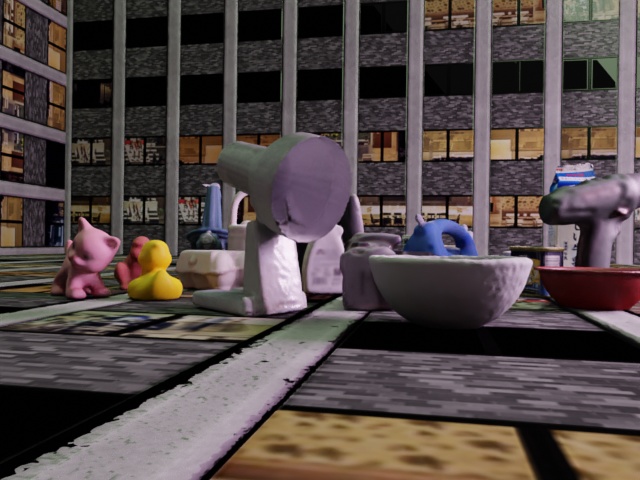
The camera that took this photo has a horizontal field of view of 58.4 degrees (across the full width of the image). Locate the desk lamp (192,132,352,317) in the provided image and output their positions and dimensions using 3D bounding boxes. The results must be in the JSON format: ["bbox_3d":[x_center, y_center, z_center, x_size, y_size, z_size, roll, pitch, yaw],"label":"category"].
[{"bbox_3d":[-0.065,-0.019,0.690,0.118,0.213,0.202,1,0,-44],"label":"desk lamp"}]

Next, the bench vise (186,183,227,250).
[{"bbox_3d":[-0.227,-0.022,1.268,0.122,0.220,0.207,1,0,-23],"label":"bench vise"}]

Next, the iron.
[{"bbox_3d":[0.256,0.023,1.137,0.118,0.141,0.259,1,0,43],"label":"iron"}]

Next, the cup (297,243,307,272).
[{"bbox_3d":[-0.029,0.042,1.011,0.091,0.095,0.118,1,0,26],"label":"cup"}]

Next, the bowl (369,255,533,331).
[{"bbox_3d":[0.132,0.053,0.595,0.167,0.075,0.167,1,0,0],"label":"bowl"}]

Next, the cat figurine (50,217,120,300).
[{"bbox_3d":[-0.347,0.026,0.845,0.127,0.118,0.067,1,0,45],"label":"cat figurine"}]

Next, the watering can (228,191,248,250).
[{"bbox_3d":[-0.138,-0.009,1.147,0.101,0.194,0.172,1,0,-36],"label":"watering can"}]

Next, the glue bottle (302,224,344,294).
[{"bbox_3d":[0.009,0.003,0.964,0.078,0.173,0.037,1,0,-10],"label":"glue bottle"}]

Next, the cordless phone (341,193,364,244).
[{"bbox_3d":[0.046,-0.001,1.185,0.094,0.185,0.147,1,0,-34],"label":"cordless phone"}]

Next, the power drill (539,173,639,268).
[{"bbox_3d":[0.473,-0.008,0.939,0.230,0.208,0.075,1,0,-8],"label":"power drill"}]

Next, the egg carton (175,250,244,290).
[{"bbox_3d":[-0.185,0.053,1.015,0.149,0.069,0.108,1,0,44],"label":"egg carton"}]

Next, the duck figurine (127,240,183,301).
[{"bbox_3d":[-0.241,0.043,0.841,0.078,0.086,0.104,1,0,-27],"label":"duck figurine"}]

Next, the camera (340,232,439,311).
[{"bbox_3d":[0.100,0.040,0.784,0.136,0.101,0.143,1,0,8],"label":"camera"}]

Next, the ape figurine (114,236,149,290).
[{"bbox_3d":[-0.315,0.040,1.001,0.077,0.092,0.076,1,0,2],"label":"ape figurine"}]
